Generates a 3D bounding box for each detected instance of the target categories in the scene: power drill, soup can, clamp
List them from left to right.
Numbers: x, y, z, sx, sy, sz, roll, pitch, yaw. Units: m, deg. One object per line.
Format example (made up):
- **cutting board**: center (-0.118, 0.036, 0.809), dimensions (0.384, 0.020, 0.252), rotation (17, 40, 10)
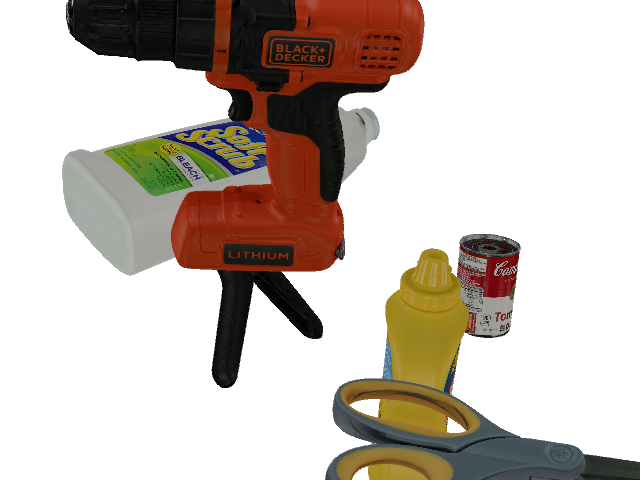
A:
- **power drill**: center (-0.045, -0.064, 0.599), dimensions (0.184, 0.057, 0.188), rotation (3, -44, -7)
- **clamp**: center (-0.064, 0.025, 1.042), dimensions (0.036, 0.210, 0.164), rotation (-11, 0, 35)
- **soup can**: center (0.187, 0.051, 1.210), dimensions (0.068, 0.102, 0.068), rotation (3, 19, -1)

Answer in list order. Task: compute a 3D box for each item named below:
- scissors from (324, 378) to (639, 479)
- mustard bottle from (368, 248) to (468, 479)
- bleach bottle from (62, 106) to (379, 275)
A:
- **scissors**: center (0.090, 0.105, 0.458), dimensions (0.202, 0.016, 0.096), rotation (15, 33, 24)
- **mustard bottle**: center (0.070, 0.092, 0.757), dimensions (0.058, 0.192, 0.096), rotation (8, 30, 7)
- **bleach bottle**: center (-0.063, -0.058, 0.820), dimensions (0.250, 0.068, 0.103), rotation (-24, 49, -32)
